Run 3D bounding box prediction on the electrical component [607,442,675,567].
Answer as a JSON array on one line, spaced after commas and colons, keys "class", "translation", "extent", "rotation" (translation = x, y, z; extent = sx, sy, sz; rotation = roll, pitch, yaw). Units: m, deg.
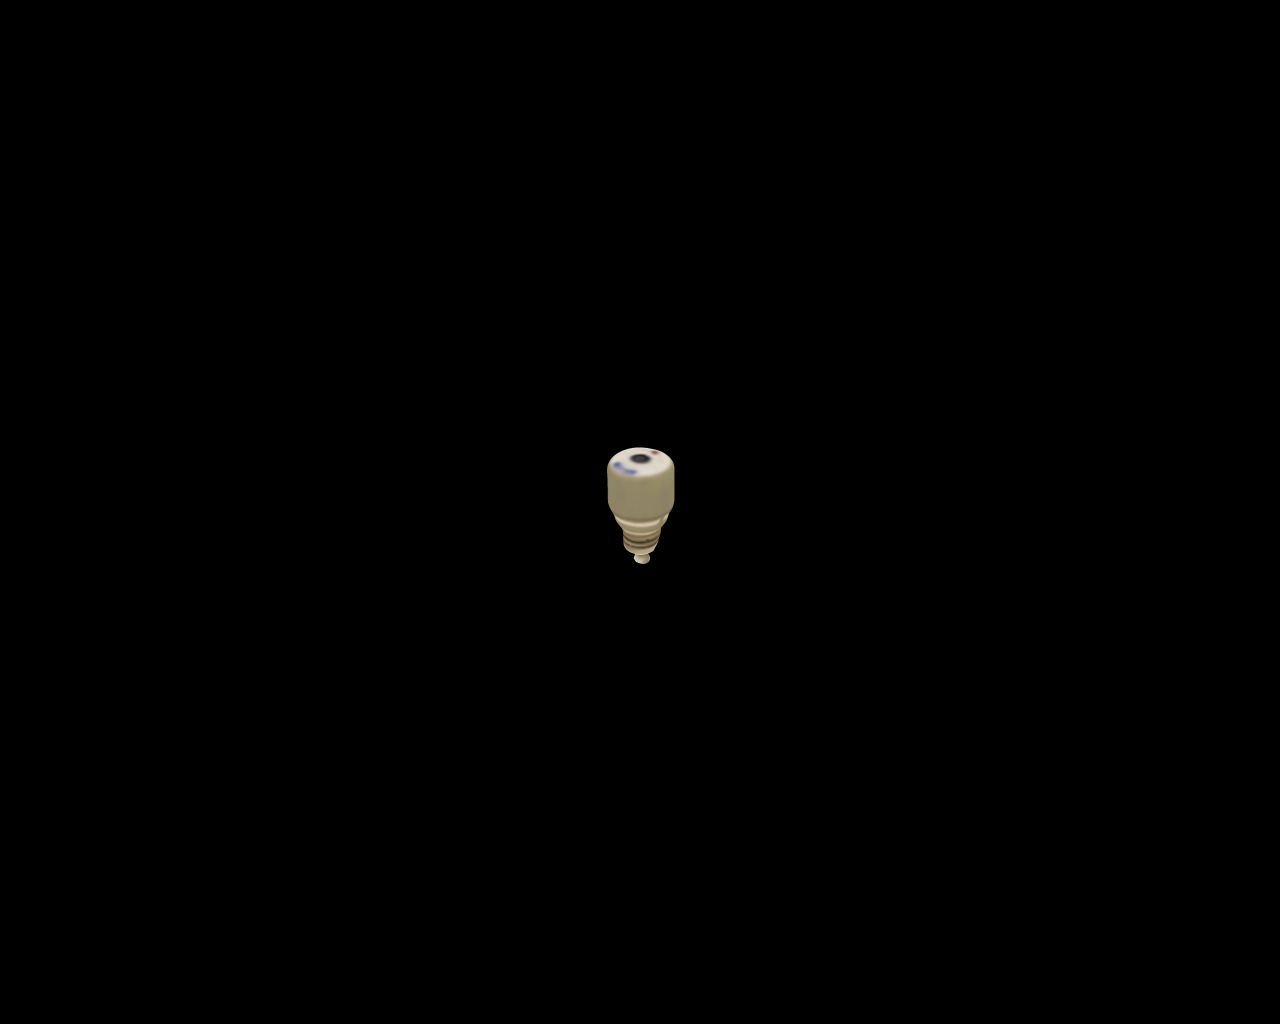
[{"class": "electrical component", "translation": [0.001, -0.003, 0.650], "extent": [0.040, 0.078, 0.040], "rotation": [0, 31, 0]}]
